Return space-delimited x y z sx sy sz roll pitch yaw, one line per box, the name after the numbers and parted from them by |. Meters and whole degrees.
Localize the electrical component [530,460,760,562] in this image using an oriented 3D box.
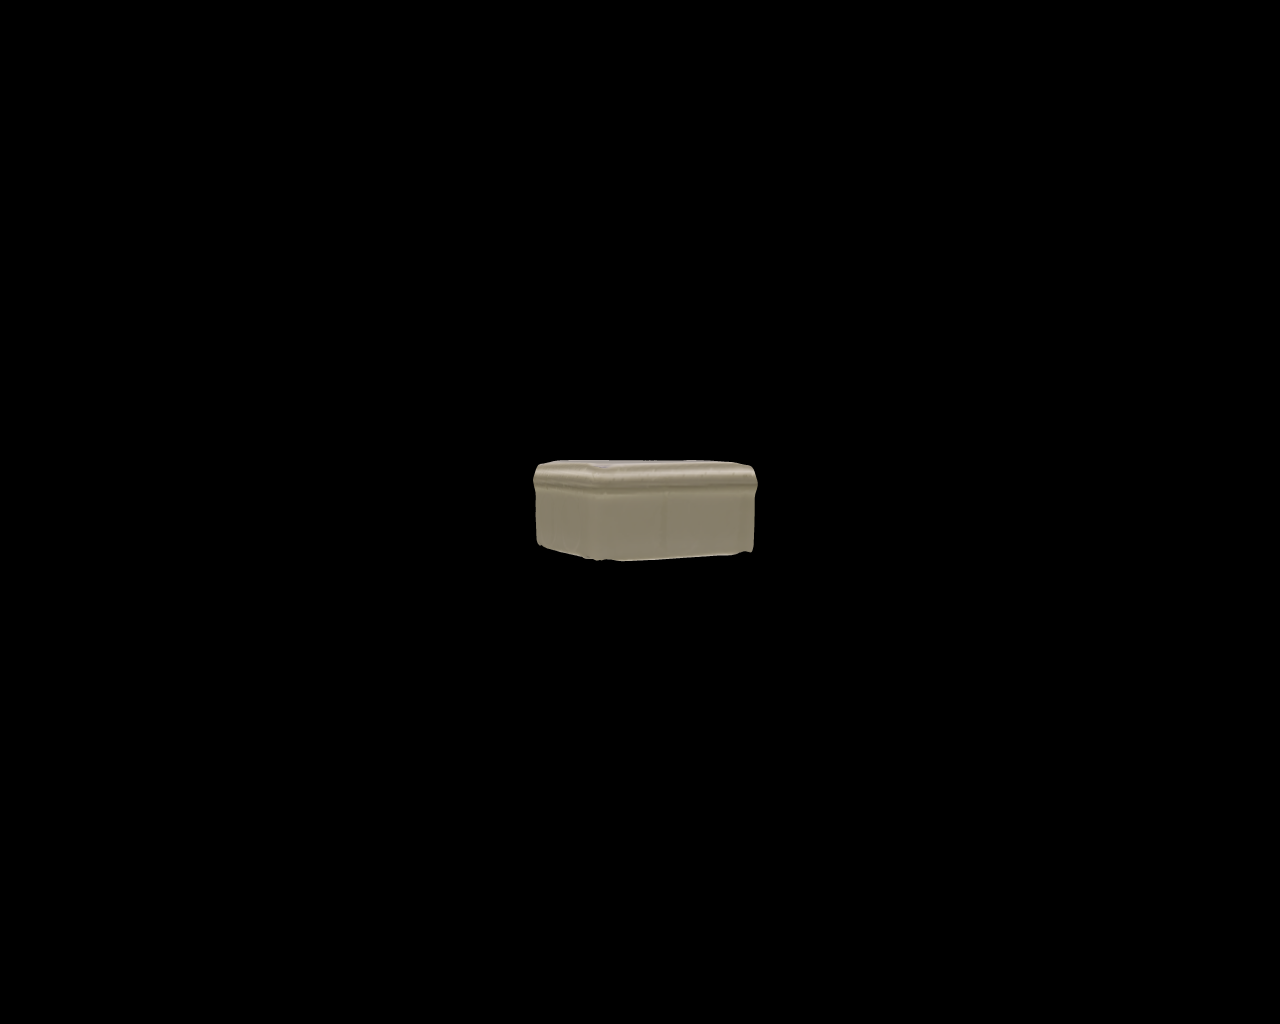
0.001 -0.003 0.650 0.109 0.056 0.108 -2 4 -23 | electrical component
